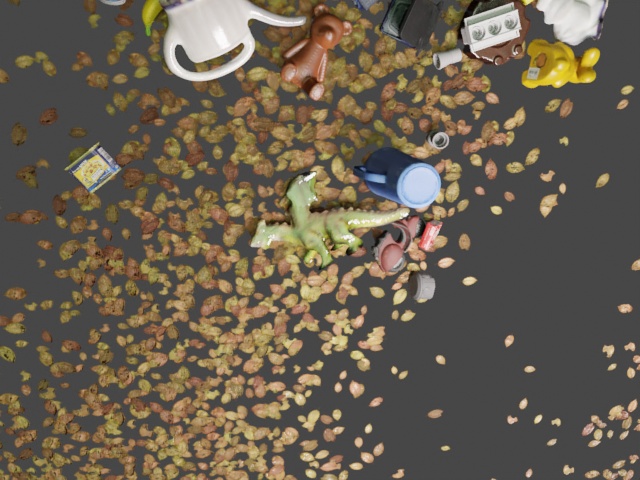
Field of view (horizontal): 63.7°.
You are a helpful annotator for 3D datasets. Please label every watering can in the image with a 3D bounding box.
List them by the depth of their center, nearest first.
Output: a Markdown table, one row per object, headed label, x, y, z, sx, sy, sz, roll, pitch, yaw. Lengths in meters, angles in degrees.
| label | x | y | z | sx | sy | sz | roll | pitch | yaw |
| --- | --- | --- | --- | --- | --- | --- | --- | --- | --- |
| watering can | -0.212 | -0.509 | 1.178 | 0.349 | 0.220 | 0.106 | -31 | 38 | -6 |

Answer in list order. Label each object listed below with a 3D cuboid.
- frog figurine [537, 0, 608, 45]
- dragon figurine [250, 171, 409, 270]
| label | x | y | z | sx | sy | sz | roll | pitch | yaw |
| --- | --- | --- | --- | --- | --- | --- | --- | --- | --- |
| frog figurine | 0.619 | -0.566 | 1.291 | 0.159 | 0.135 | 0.125 | 12 | 27 | 8 |
| dragon figurine | 0.004 | -0.069 | 1.361 | 0.409 | 0.241 | 0.123 | -30 | 11 | 6 |
